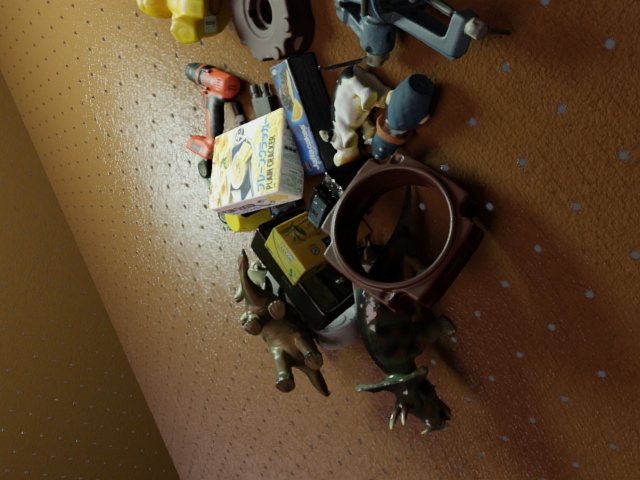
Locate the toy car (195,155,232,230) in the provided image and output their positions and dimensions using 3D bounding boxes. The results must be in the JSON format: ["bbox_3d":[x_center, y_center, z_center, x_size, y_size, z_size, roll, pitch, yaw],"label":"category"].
[{"bbox_3d":[-0.227,-0.119,1.264,0.056,0.073,0.201,-13,102,51],"label":"toy car"}]

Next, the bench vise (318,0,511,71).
[{"bbox_3d":[0.111,-0.291,0.677,0.241,0.129,0.223,48,142,31],"label":"bench vise"}]

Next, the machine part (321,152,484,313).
[{"bbox_3d":[0.118,-0.012,0.792,0.202,0.087,0.201,38,95,31],"label":"machine part"}]

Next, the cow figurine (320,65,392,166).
[{"bbox_3d":[0.045,-0.198,0.869,0.098,0.068,0.167,52,141,23],"label":"cow figurine"}]

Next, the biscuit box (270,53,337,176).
[{"bbox_3d":[-0.018,-0.216,0.941,0.059,0.063,0.202,-3,111,54],"label":"biscuit box"}]

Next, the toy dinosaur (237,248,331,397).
[{"bbox_3d":[-0.062,0.200,1.092,0.199,0.105,0.470,-114,0,-62],"label":"toy dinosaur"}]

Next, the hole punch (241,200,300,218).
[{"bbox_3d":[-0.105,-0.106,1.124,0.142,0.092,0.115,-18,69,57],"label":"hole punch"}]

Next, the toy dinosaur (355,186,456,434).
[{"bbox_3d":[0.120,0.126,0.890,0.131,0.192,0.404,4,117,48],"label":"toy dinosaur"}]

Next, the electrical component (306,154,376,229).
[{"bbox_3d":[0.040,-0.071,0.905,0.058,0.134,0.114,46,145,23],"label":"electrical component"}]

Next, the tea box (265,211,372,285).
[{"bbox_3d":[-0.002,-0.003,0.974,0.098,0.169,0.068,51,144,12],"label":"tea box"}]

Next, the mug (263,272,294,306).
[{"bbox_3d":[-0.066,0.098,1.193,0.107,0.081,0.109,16,131,4],"label":"mug"}]

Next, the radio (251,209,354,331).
[{"bbox_3d":[-0.021,0.052,1.069,0.230,0.131,0.073,51,144,15],"label":"radio"}]

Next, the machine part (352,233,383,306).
[{"bbox_3d":[0.101,0.099,0.996,0.079,0.079,0.242,17,126,45],"label":"machine part"}]

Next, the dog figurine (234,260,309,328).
[{"bbox_3d":[-0.090,0.145,1.271,0.191,0.121,0.172,11,126,32],"label":"dog figurine"}]

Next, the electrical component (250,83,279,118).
[{"bbox_3d":[-0.108,-0.261,1.060,0.063,0.021,0.093,10,122,49],"label":"electrical component"}]

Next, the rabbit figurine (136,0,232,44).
[{"bbox_3d":[-0.255,-0.450,1.001,0.173,0.162,0.121,13,128,21],"label":"rabbit figurine"}]

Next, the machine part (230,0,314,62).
[{"bbox_3d":[-0.087,-0.391,0.916,0.180,0.056,0.179,31,135,37],"label":"machine part"}]

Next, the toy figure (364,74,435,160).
[{"bbox_3d":[0.120,-0.176,0.800,0.064,0.058,0.154,58,151,16],"label":"toy figure"}]
